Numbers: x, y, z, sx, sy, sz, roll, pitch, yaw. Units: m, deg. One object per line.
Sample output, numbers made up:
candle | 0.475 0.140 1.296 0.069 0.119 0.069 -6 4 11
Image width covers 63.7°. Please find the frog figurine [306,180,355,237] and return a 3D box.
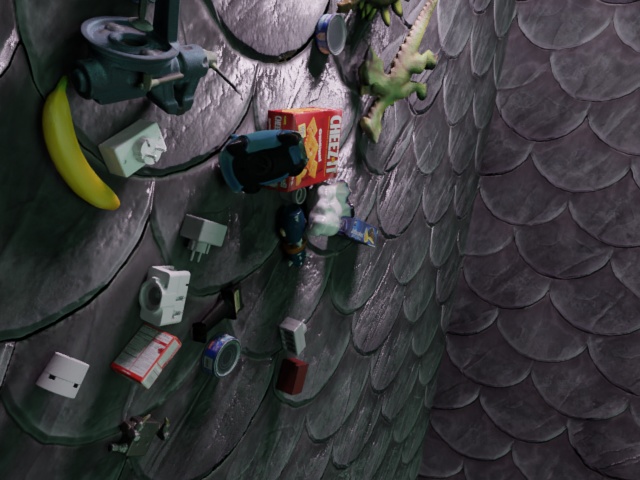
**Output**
frog figurine | 0.004 -0.061 1.202 0.123 0.134 0.162 28 49 16

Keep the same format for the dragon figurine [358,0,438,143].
dragon figurine | 0.194 -0.461 1.368 0.123 0.404 0.245 25 25 33
